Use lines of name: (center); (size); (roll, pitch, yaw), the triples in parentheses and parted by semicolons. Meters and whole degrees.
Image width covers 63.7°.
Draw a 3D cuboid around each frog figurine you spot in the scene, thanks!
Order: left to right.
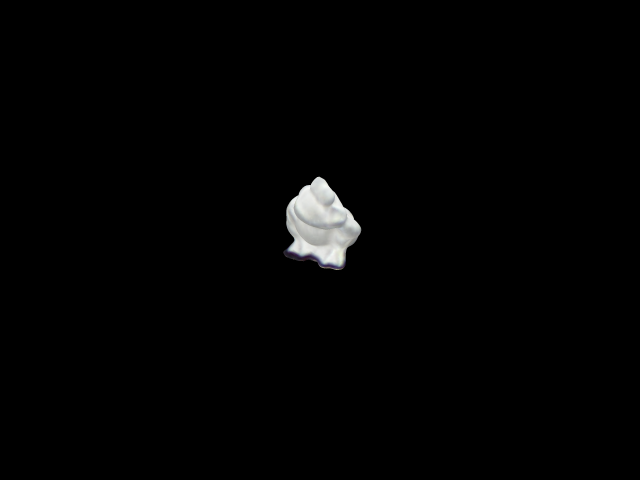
frog figurine: (0.003, -0.043, 0.850); (0.124, 0.156, 0.139); (-28, 43, -35)
